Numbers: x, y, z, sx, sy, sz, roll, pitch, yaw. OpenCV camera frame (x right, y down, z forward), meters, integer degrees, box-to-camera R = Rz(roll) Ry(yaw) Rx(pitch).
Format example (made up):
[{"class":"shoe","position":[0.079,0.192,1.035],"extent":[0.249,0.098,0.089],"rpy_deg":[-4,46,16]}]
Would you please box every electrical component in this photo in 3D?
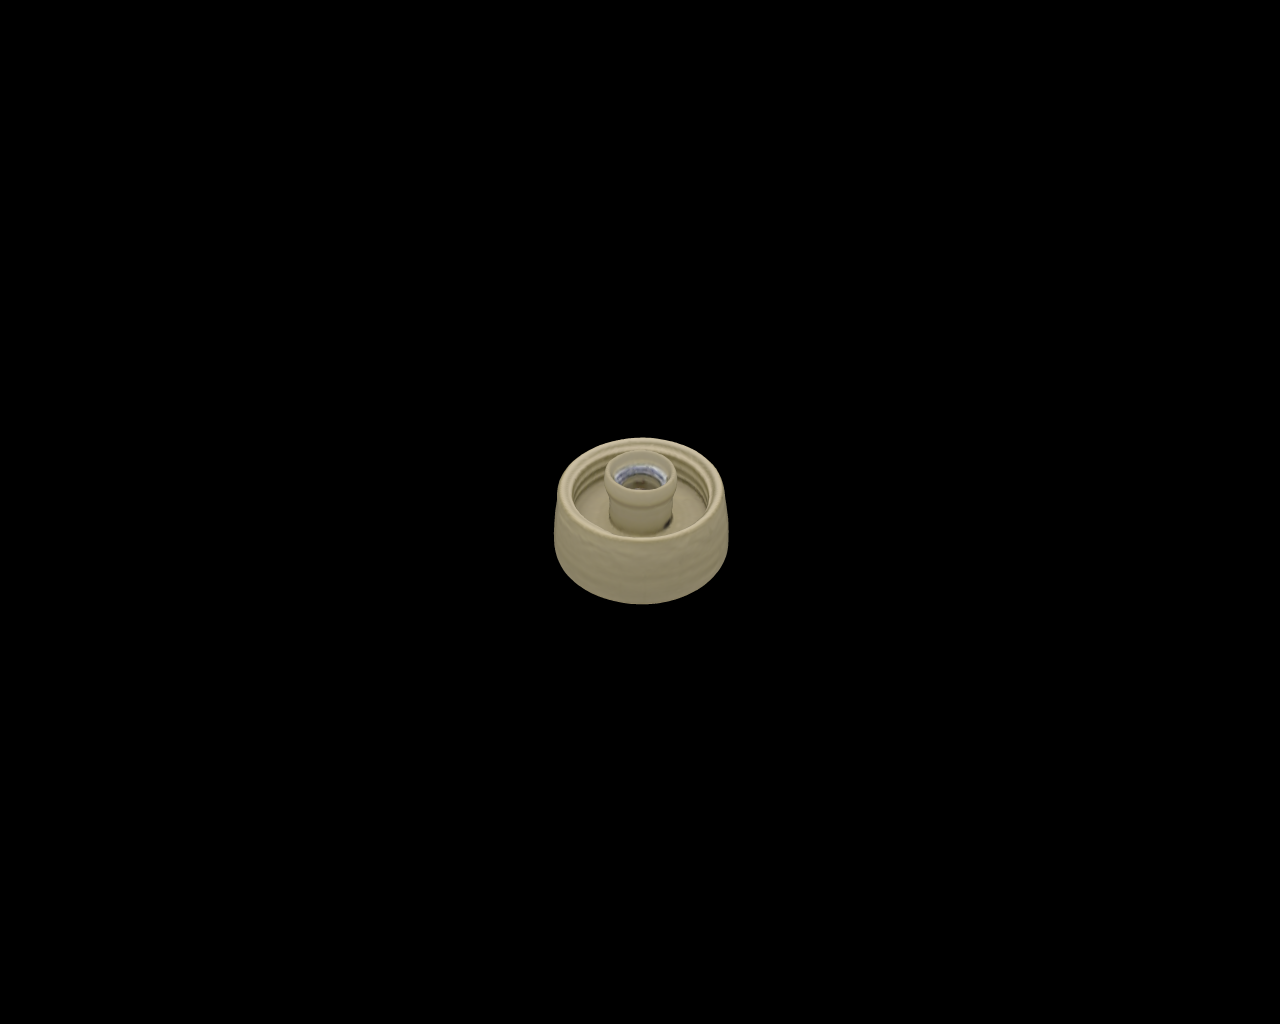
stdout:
[{"class":"electrical component","position":[0.001,-0.003,0.650],"extent":[0.108,0.060,0.108],"rpy_deg":[0,41,0]}]
